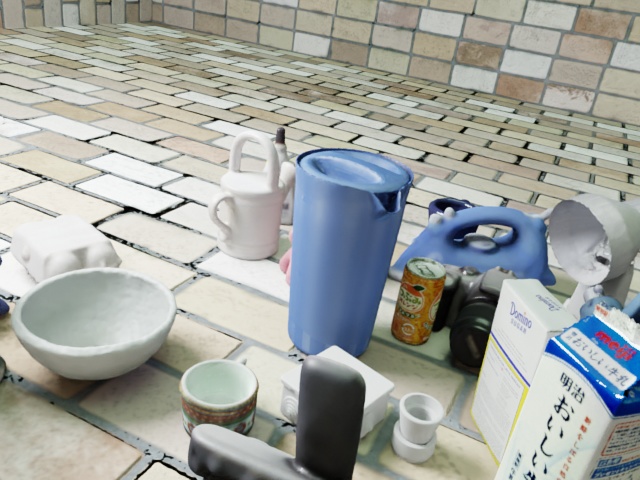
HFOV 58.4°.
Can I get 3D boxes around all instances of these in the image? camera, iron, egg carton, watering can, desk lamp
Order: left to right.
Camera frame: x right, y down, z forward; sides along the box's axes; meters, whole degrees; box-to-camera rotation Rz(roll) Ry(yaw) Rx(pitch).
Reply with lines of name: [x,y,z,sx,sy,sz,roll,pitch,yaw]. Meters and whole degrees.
egg carton: [-0.344,0.020,0.770,0.149,0.069,0.107,29,33,35]
watering can: [-0.103,-0.079,0.901,0.100,0.194,0.173,15,27,13]
camera: [0.203,0.094,0.750,0.142,0.101,0.137,19,28,21]
iron: [0.242,0.006,0.894,0.258,0.141,0.118,4,27,-10]
desk lamp: [0.417,0.032,0.811,0.204,0.213,0.117,-3,28,-21]

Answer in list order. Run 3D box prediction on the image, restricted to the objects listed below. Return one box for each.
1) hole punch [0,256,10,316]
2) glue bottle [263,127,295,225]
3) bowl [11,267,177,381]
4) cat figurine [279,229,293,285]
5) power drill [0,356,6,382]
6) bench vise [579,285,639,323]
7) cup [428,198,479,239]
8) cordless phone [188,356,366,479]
hole punch: [-0.429,0.051,0.659,0.108,0.091,0.101,22,29,26]
glue bottle: [-0.074,-0.112,1.001,0.078,0.173,0.037,6,26,-4]
bowl: [-0.243,0.102,0.631,0.167,0.075,0.167,7,26,-3]
cat figurine: [0.008,0.003,0.856,0.128,0.118,0.067,-4,29,-24]
power drill: [-0.348,0.063,0.526,0.076,0.208,0.229,-1,28,-18]
bench vise: [0.354,0.097,0.655,0.122,0.220,0.207,-2,28,-20]
cup: [0.229,-0.018,0.991,0.091,0.095,0.118,19,28,21]
cordless phone: [-0.032,0.155,0.462,0.147,0.185,0.094,15,27,14]
